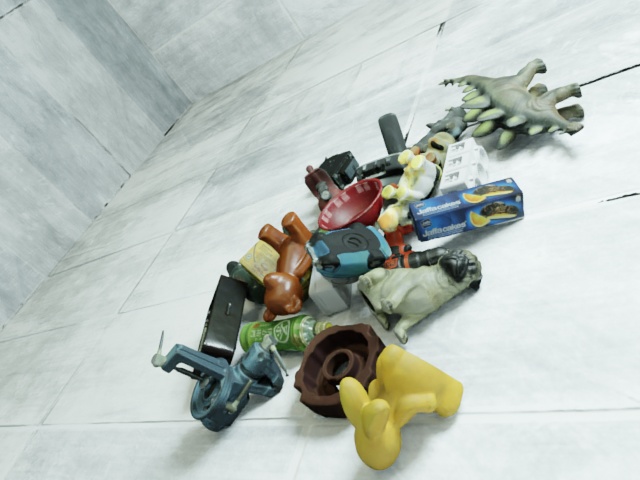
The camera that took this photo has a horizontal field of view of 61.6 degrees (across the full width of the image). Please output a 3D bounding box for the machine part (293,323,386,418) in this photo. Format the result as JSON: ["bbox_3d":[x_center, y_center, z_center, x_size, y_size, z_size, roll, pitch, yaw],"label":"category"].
[{"bbox_3d":[0.039,0.227,0.940,0.179,0.056,0.179,-27,32,19],"label":"machine part"}]

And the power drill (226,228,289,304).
[{"bbox_3d":[-0.142,0.053,1.369,0.207,0.085,0.232,-36,30,-3],"label":"power drill"}]

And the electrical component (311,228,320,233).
[{"bbox_3d":[-0.003,-0.004,1.348,0.094,0.021,0.063,10,56,53],"label":"electrical component"}]

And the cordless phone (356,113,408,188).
[{"bbox_3d":[0.146,-0.199,1.285,0.147,0.184,0.088,-15,0,35],"label":"cordless phone"}]

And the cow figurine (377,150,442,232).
[{"bbox_3d":[0.179,-0.085,1.076,0.068,0.098,0.167,29,96,53],"label":"cow figurine"}]

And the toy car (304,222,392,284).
[{"bbox_3d":[0.051,0.039,1.041,0.162,0.102,0.109,-12,44,-21],"label":"toy car"}]

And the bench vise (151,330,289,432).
[{"bbox_3d":[-0.192,0.249,1.005,0.223,0.240,0.129,-48,29,18],"label":"bench vise"}]

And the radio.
[{"bbox_3d":[-0.224,0.200,1.204,0.230,0.073,0.131,-86,19,-54],"label":"radio"}]

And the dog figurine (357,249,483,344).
[{"bbox_3d":[0.176,0.072,0.970,0.190,0.121,0.173,-34,40,-11],"label":"dog figurine"}]

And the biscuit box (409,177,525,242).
[{"bbox_3d":[0.273,-0.055,1.007,0.203,0.059,0.063,-15,35,6],"label":"biscuit box"}]

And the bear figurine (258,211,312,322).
[{"bbox_3d":[-0.079,0.060,1.103,0.120,0.131,0.196,-22,32,43],"label":"bear figurine"}]

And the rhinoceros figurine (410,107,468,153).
[{"bbox_3d":[0.295,-0.250,1.314,0.190,0.073,0.112,-45,22,-9],"label":"rhinoceros figurine"}]

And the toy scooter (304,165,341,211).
[{"bbox_3d":[0.014,-0.125,1.385,0.075,0.135,0.184,-34,30,5],"label":"toy scooter"}]

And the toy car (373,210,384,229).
[{"bbox_3d":[0.094,-0.023,1.209,0.056,0.073,0.202,-14,37,36],"label":"toy car"}]

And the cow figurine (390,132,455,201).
[{"bbox_3d":[0.240,-0.151,1.193,0.086,0.127,0.195,28,85,34],"label":"cow figurine"}]

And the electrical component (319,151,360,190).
[{"bbox_3d":[0.048,-0.192,1.521,0.134,0.058,0.115,-6,45,45],"label":"electrical component"}]

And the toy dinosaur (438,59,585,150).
[{"bbox_3d":[0.414,-0.308,1.185,0.199,0.104,0.472,-27,32,3],"label":"toy dinosaur"}]

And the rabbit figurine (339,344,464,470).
[{"bbox_3d":[0.104,0.246,0.769,0.122,0.162,0.173,24,84,45],"label":"rabbit figurine"}]

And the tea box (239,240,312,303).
[{"bbox_3d":[-0.092,0.074,1.222,0.098,0.068,0.170,-44,57,-12],"label":"tea box"}]
